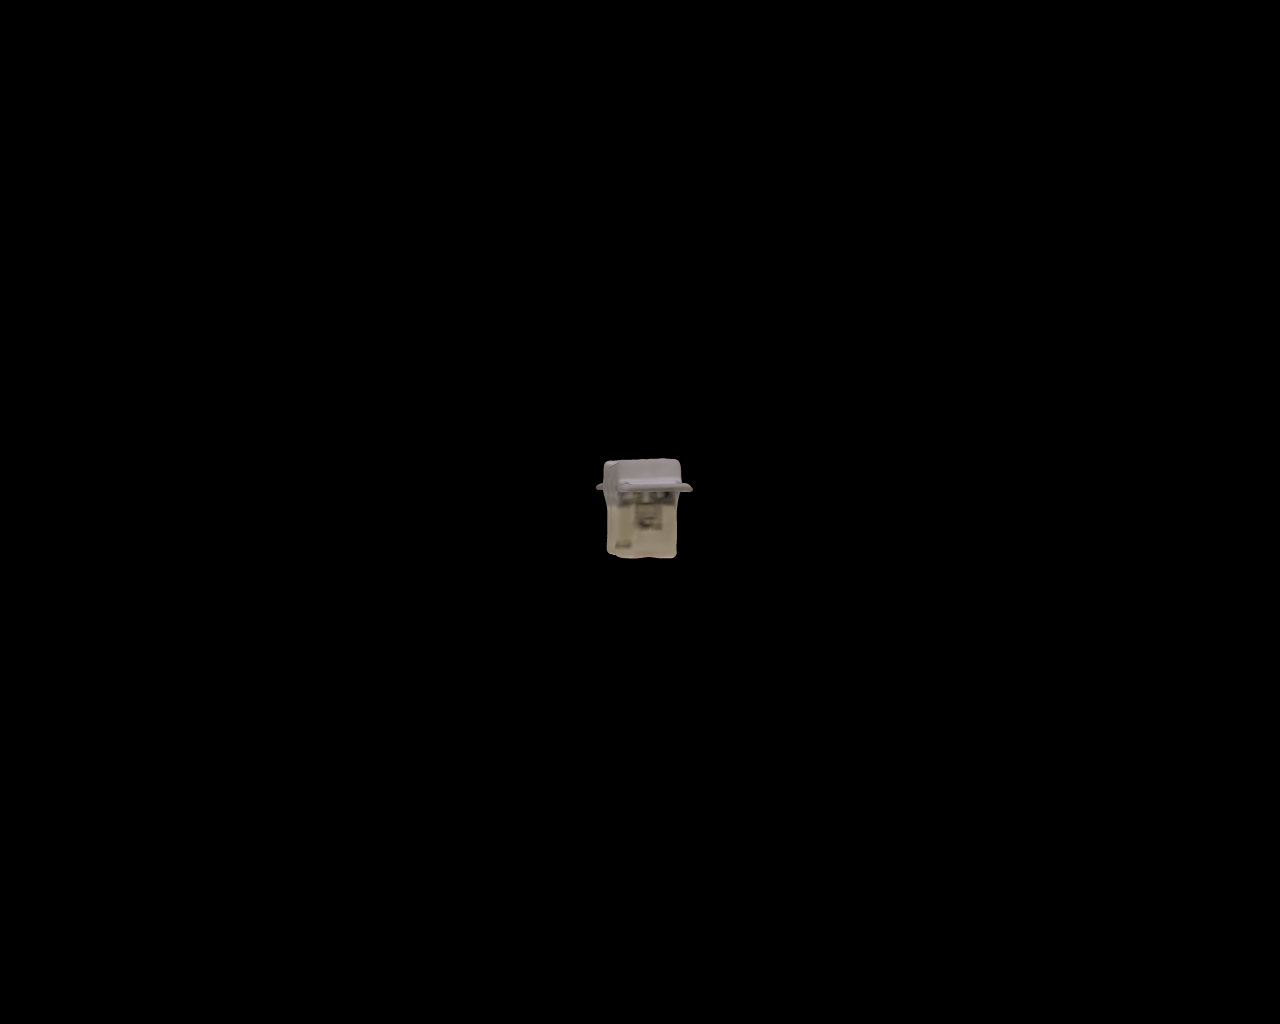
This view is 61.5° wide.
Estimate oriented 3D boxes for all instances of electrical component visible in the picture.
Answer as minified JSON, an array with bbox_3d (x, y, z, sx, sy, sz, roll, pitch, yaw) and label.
[{"bbox_3d":[0.001,-0.003,0.650,0.042,0.063,0.081,0,3,-11],"label":"electrical component"}]
